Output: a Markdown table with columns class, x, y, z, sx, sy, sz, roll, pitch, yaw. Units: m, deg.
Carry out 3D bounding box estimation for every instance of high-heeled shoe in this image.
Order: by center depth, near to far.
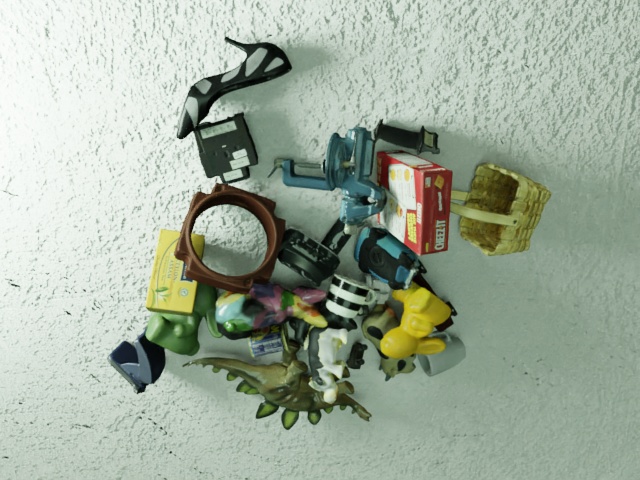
| class | x | y | z | sx | sy | sz | roll | pitch | yaw |
| --- | --- | --- | --- | --- | --- | --- | --- | --- | --- |
| high-heeled shoe | -0.166 | -0.277 | 1.040 | 0.145 | 0.086 | 0.248 | 28 | 92 | -3 |

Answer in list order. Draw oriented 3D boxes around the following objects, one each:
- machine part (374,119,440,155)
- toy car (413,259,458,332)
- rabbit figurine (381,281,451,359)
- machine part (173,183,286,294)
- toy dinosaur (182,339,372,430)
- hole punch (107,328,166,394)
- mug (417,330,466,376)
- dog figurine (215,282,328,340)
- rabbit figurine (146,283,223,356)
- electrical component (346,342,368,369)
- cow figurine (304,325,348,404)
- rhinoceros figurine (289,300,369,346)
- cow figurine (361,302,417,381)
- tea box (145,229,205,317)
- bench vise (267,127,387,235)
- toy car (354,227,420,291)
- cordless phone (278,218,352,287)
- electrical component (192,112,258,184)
| class | x | y | z | sx | sy | sz | roll | pitch | yaw |
| --- | --- | --- | --- | --- | --- | --- | --- | --- | --- |
| machine part | 0.182 | -0.215 | 1.124 | 0.139 | 0.084 | 0.039 | 12 | 136 | -2 |
| toy car | 0.245 | 0.133 | 1.271 | 0.089 | 0.053 | 0.202 | -37 | 106 | 7 |
| rabbit figurine | 0.206 | 0.193 | 1.203 | 0.162 | 0.122 | 0.173 | 41 | 82 | -35 |
| machine part | -0.183 | -0.003 | 1.103 | 0.201 | 0.087 | 0.201 | 19 | 72 | -14 |
| toy dinosaur | -0.088 | 0.349 | 1.294 | 0.471 | 0.105 | 0.198 | 28 | 109 | -11 |
| hole punch | -0.396 | 0.264 | 1.214 | 0.092 | 0.142 | 0.115 | -39 | 99 | 5 |
| mug | 0.300 | 0.268 | 1.322 | 0.107 | 0.081 | 0.109 | -15 | 105 | -13 |
| dog figurine | -0.095 | 0.151 | 1.170 | 0.219 | 0.191 | 0.108 | 2 | 106 | 17 |
| rabbit figurine | -0.282 | 0.167 | 1.195 | 0.159 | 0.121 | 0.170 | 34 | 89 | -10 |
| electrical component | 0.089 | 0.280 | 1.305 | 0.021 | 0.094 | 0.063 | 19 | 70 | -12 |
| cow figurine | 0.007 | 0.274 | 1.193 | 0.098 | 0.068 | 0.167 | 9 | 84 | 1 |
| rhinoceros figurine | 0.022 | 0.183 | 1.261 | 0.190 | 0.073 | 0.112 | -11 | 102 | 0 |
| cow figurine | 0.168 | 0.253 | 1.293 | 0.127 | 0.086 | 0.194 | -39 | 113 | 3 |
| tea box | -0.303 | 0.070 | 1.133 | 0.098 | 0.068 | 0.169 | 7 | 72 | -10 |
| bench vise | 0.020 | -0.125 | 1.113 | 0.241 | 0.129 | 0.223 | 7 | 114 | 13 |
| toy car | 0.162 | 0.035 | 1.192 | 0.103 | 0.162 | 0.109 | -17 | 131 | -45 |
| cordless phone | -0.003 | -0.004 | 1.188 | 0.146 | 0.089 | 0.184 | 35 | 92 | -16 |
| electrical component | -0.190 | -0.182 | 1.099 | 0.115 | 0.058 | 0.134 | -14 | 112 | 1 |
